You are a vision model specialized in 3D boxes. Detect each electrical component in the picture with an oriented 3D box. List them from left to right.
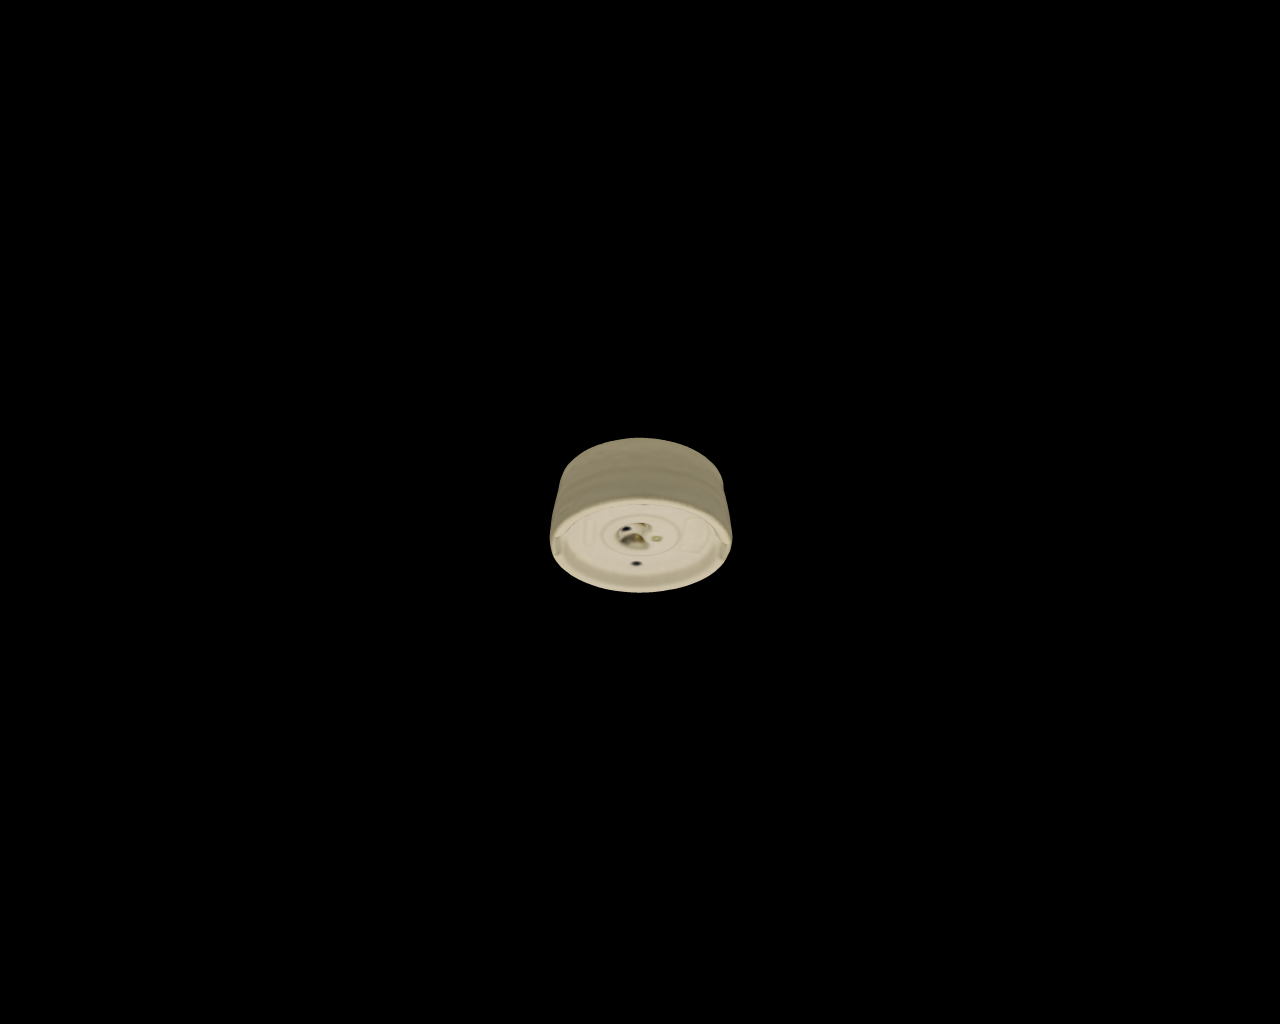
[{"bbox_3d":[0.001,-0.003,0.650,0.108,0.060,0.108,0,-33,0],"label":"electrical component"}]
